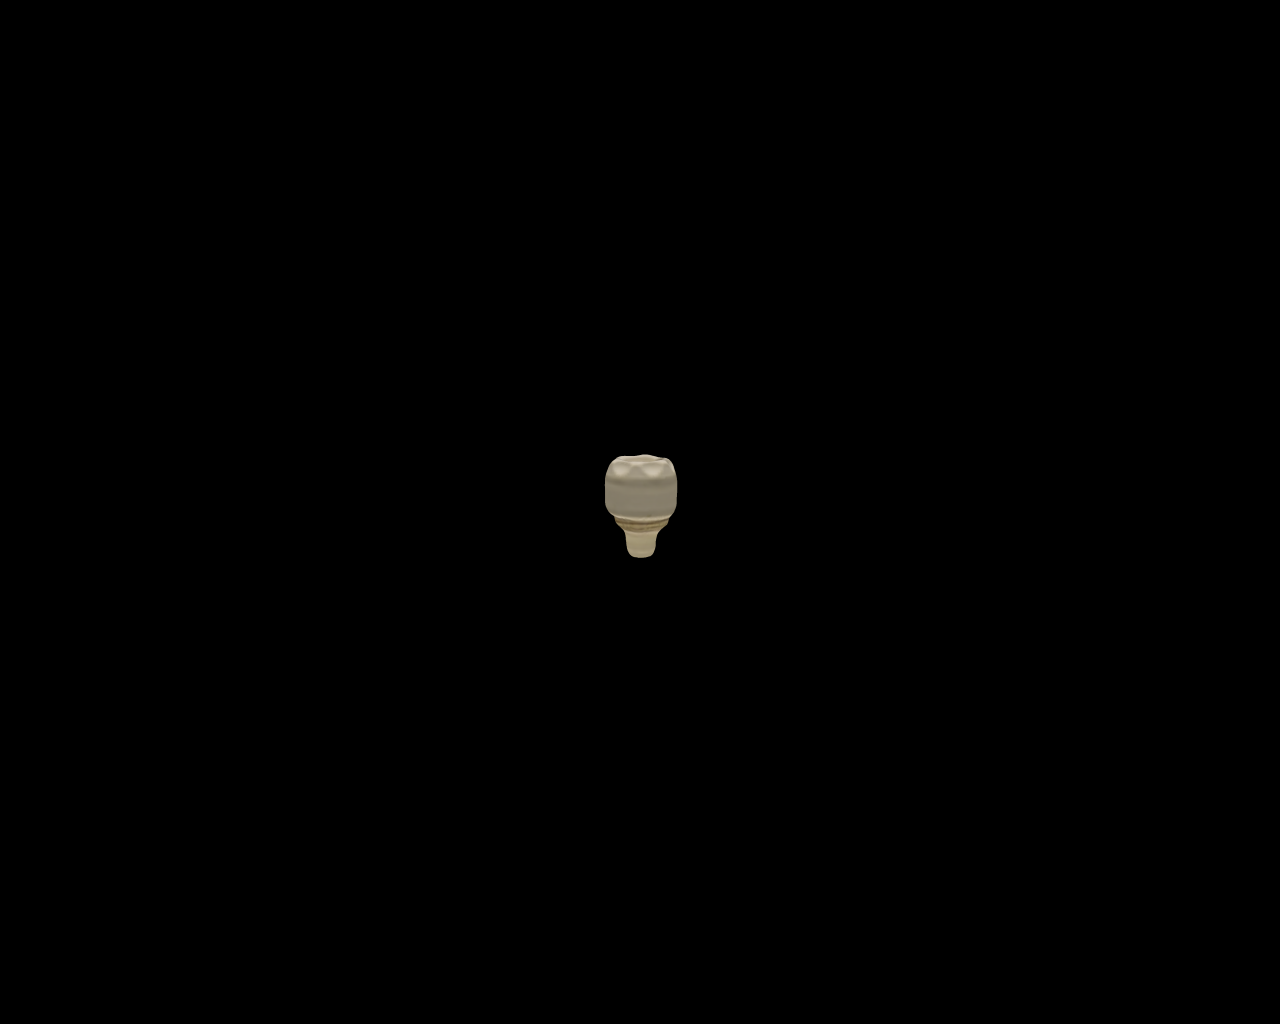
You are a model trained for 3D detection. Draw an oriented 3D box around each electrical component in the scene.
[{"bbox_3d":[0.001,-0.003,0.650,0.043,0.062,0.043,0,10,0],"label":"electrical component"}]
